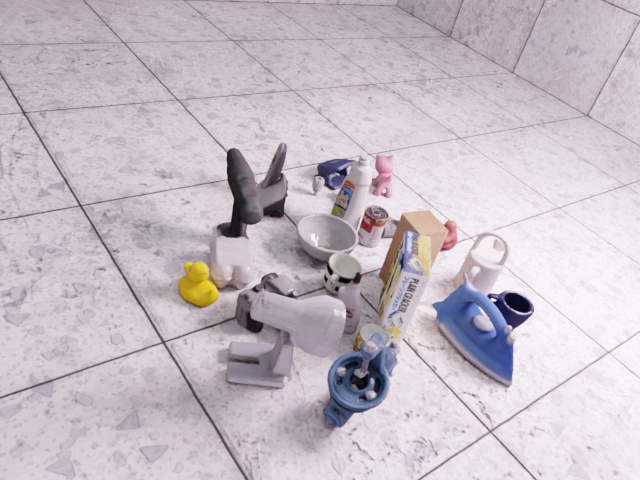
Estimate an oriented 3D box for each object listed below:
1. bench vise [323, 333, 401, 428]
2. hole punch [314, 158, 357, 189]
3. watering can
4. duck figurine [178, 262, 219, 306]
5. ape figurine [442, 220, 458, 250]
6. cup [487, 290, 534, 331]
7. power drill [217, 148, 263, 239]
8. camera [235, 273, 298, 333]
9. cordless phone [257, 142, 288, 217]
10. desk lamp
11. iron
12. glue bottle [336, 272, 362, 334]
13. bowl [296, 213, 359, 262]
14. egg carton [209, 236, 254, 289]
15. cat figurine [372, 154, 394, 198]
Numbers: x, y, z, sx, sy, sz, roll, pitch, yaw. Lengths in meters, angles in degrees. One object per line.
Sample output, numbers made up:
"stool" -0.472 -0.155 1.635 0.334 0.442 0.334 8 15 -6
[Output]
"bench vise" 0.091 0.240 1.123 0.121 0.220 0.208 23 37 9
"hole punch" 0.049 -0.226 1.814 0.100 0.091 0.109 37 41 25
"watering can" 0.437 0.053 1.517 0.101 0.194 0.173 20 37 5
"duck figurine" -0.270 0.091 1.288 0.104 0.086 0.078 34 40 22
"ape figurine" 0.371 -0.020 1.671 0.076 0.092 0.078 21 37 6
"cup" 0.464 0.184 1.441 0.117 0.095 0.092 20 37 4
"power drill" -0.206 -0.091 1.445 0.076 0.208 0.229 -5 41 -25
"camera" -0.093 0.148 1.271 0.136 0.101 0.143 39 42 27
"cordless phone" -0.128 -0.169 1.595 0.094 0.185 0.147 6 38 -13
"desk lamp" -0.069 0.191 1.129 0.203 0.213 0.118 7 38 -12
"iron" 0.387 0.204 1.348 0.119 0.141 0.257 -11 45 -32
"glue bottle" 0.065 0.136 1.285 0.078 0.173 0.037 12 37 -6
"bowl" 0.014 0.005 1.517 0.167 0.075 0.167 11 37 -8
"egg carton" -0.211 0.052 1.375 0.107 0.069 0.150 3 39 -17
"cat figurine" 0.209 -0.219 1.844 0.067 0.118 0.127 6 38 -13
